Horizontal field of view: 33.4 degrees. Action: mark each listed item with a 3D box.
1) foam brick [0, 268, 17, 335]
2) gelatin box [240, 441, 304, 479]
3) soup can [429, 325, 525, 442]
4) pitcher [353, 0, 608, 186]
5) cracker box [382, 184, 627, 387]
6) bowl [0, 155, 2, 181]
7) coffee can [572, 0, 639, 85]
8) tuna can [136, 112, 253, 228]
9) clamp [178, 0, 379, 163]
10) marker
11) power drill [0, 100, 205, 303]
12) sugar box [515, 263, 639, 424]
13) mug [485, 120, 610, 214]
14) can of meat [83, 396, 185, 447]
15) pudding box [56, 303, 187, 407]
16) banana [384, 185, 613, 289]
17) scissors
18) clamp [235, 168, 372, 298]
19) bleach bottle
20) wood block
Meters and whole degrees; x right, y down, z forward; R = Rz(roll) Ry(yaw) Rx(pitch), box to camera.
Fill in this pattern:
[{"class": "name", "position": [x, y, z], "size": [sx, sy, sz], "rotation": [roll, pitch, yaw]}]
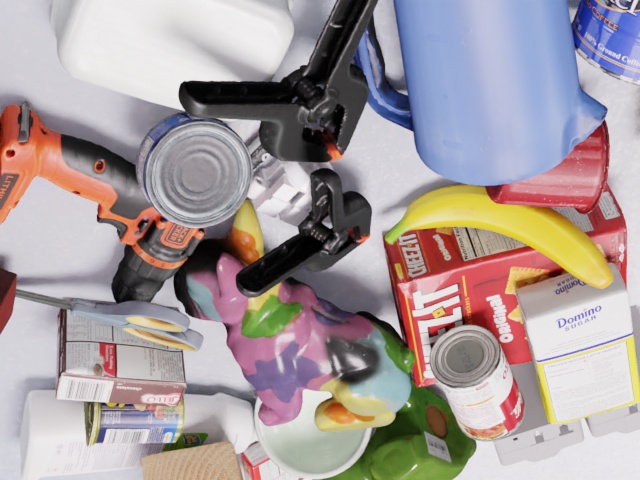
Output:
[{"class": "foam brick", "position": [-0.303, 0.050, 0.901], "size": [0.078, 0.053, 0.051], "rotation": [19, 128, -6]}, {"class": "gelatin box", "position": [-0.039, 0.236, 1.150], "size": [0.089, 0.030, 0.073], "rotation": [-27, 139, -21]}, {"class": "soup can", "position": [0.146, 0.133, 0.988], "size": [0.068, 0.068, 0.102], "rotation": [-22, 136, 8]}, {"class": "pitcher", "position": [0.102, -0.168, 0.756], "size": [0.149, 0.145, 0.243], "rotation": [-24, 131, -6]}, {"class": "cracker box", "position": [0.179, 0.047, 1.008], "size": [0.213, 0.072, 0.164], "rotation": [-14, 135, 1]}, {"class": "bowl", "position": [-0.286, -0.063, 0.776], "size": [0.162, 0.055, 0.162], "rotation": [10, 112, 26]}, {"class": "coffee can", "position": [0.251, -0.196, 0.769], "size": [0.102, 0.103, 0.140], "rotation": [1, 133, -14]}, {"class": "tuna can", "position": [-0.095, -0.053, 0.812], "size": [0.086, 0.034, 0.086], "rotation": [-6, 109, -18]}, {"class": "clamp", "position": [-0.002, -0.114, 0.776], "size": [0.164, 0.036, 0.210], "rotation": [-38, 159, 3]}, {"class": "marker", "position": [-0.040, -0.082, 0.870], "size": [0.020, 0.020, 0.121], "rotation": [30, 121, -34]}, {"class": "power drill", "position": [-0.186, -0.024, 0.869], "size": [0.187, 0.057, 0.185], "rotation": [16, 127, -28]}, {"class": "sugar box", "position": [0.242, 0.099, 0.990], "size": [0.093, 0.048, 0.176], "rotation": [-17, 133, 6]}, {"class": "mug", "position": [0.185, -0.080, 0.883], "size": [0.081, 0.093, 0.117], "rotation": [2, 107, -8]}, {"class": "can of meat", "position": [-0.176, 0.142, 1.000], "size": [0.083, 0.102, 0.057], "rotation": [4, 135, -20]}, {"class": "pudding box", "position": [-0.180, 0.102, 0.966], "size": [0.113, 0.090, 0.039], "rotation": [8, 132, -20]}, {"class": "banana", "position": [0.159, -0.010, 0.926], "size": [0.198, 0.069, 0.037], "rotation": [11, 174, 17]}, {"class": "scissors", "position": [-0.194, 0.057, 0.916], "size": [0.201, 0.016, 0.096], "rotation": [19, 158, -10]}, {"class": "clamp", "position": [-0.006, 0.001, 0.879], "size": [0.120, 0.039, 0.171], "rotation": [-45, 162, 9]}, {"class": "bleach bottle", "position": [-0.170, 0.195, 1.079], "size": [0.250, 0.068, 0.103], "rotation": [3, 142, -20]}, {"class": "wood block", "position": [-0.120, 0.276, 1.095], "size": [0.090, 0.090, 0.206], "rotation": [-9, 159, -4]}]
